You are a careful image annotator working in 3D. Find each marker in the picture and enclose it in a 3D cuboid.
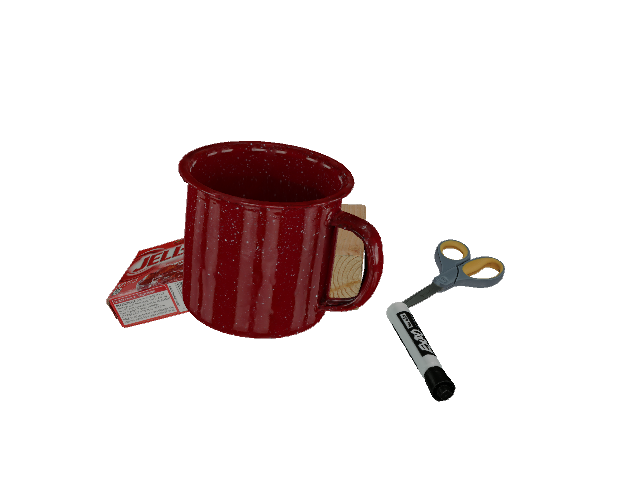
[{"bbox_3d":[0.078,0.087,0.838,0.020,0.020,0.121,0,28,-16],"label":"marker"}]

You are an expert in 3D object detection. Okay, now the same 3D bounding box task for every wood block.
[{"bbox_3d":[0.022,0.021,1.652,0.091,0.090,0.206,3,24,3],"label":"wood block"}]

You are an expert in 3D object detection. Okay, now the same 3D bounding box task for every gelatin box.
[{"bbox_3d":[-0.104,0.025,0.784,0.089,0.030,0.073,-15,24,20],"label":"gelatin box"}]

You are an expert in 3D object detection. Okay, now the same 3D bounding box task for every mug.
[{"bbox_3d":[-0.021,0.003,0.573,0.117,0.081,0.093,15,25,19],"label":"mug"}]

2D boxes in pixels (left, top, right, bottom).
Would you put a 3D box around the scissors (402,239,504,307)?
[{"bbox_3d":[0.137,0.039,1.274,0.201,0.016,0.096,-10,40,-37],"label":"scissors"}]
